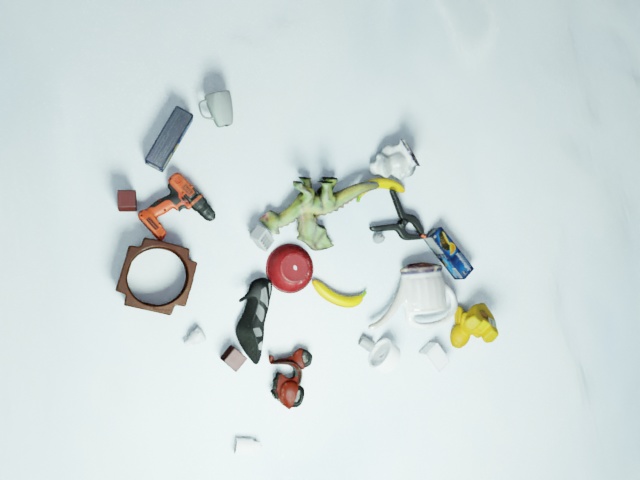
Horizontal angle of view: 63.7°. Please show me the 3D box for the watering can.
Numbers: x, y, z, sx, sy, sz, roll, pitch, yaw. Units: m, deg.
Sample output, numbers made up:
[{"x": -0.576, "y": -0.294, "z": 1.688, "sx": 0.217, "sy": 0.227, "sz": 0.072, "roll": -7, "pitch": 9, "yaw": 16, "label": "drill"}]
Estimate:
[{"x": 0.315, "y": 0.192, "z": 1.746, "sx": 0.348, "sy": 0.103, "sz": 0.226, "roll": -3, "pitch": 82, "yaw": -21, "label": "watering can"}]

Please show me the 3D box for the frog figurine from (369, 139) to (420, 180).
[{"x": 0.258, "y": -0.268, "z": 1.817, "sx": 0.158, "sy": 0.124, "sz": 0.136, "roll": -31, "pitch": 104, "yaw": 15, "label": "frog figurine"}]

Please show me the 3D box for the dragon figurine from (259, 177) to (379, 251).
[{"x": 0.005, "y": -0.086, "z": 1.702, "sx": 0.410, "sy": 0.123, "sz": 0.241, "roll": 1, "pitch": 99, "yaw": -18, "label": "dragon figurine"}]
